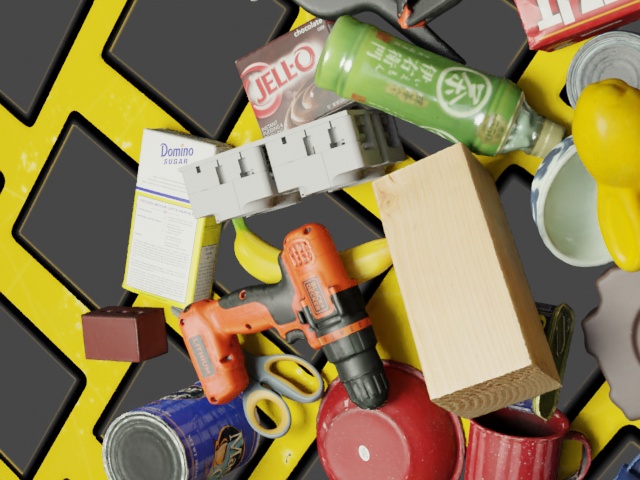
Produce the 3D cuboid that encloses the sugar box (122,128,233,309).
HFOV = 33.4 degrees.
[{"bbox_3d":[-0.150,-0.023,1.120,0.093,0.048,0.176,16,101,25],"label":"sugar box"}]

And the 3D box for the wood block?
[{"bbox_3d":[0.123,0.036,0.912,0.091,0.090,0.206,-24,61,20],"label":"wood block"}]

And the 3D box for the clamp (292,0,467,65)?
[{"bbox_3d":[0.045,-0.236,0.971,0.210,0.036,0.164,0,98,11],"label":"clamp"}]

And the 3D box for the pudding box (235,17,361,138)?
[{"bbox_3d":[-0.018,-0.155,1.035,0.114,0.039,0.090,-23,85,28],"label":"pudding box"}]

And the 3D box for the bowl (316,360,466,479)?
[{"bbox_3d":[0.056,0.200,1.038,0.162,0.055,0.162,4,99,28],"label":"bowl"}]

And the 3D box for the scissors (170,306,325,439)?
[{"bbox_3d":[-0.090,0.140,1.110,0.202,0.016,0.096,16,77,24],"label":"scissors"}]

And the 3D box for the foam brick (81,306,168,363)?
[{"bbox_3d":[-0.214,0.102,1.166,0.078,0.052,0.051,0,97,27],"label":"foam brick"}]

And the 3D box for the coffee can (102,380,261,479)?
[{"bbox_3d":[-0.139,0.207,1.092,0.103,0.140,0.103,4,99,27],"label":"coffee can"}]

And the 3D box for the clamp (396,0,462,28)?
[{"bbox_3d":[0.102,-0.264,0.901,0.120,0.039,0.172,55,131,29],"label":"clamp"}]

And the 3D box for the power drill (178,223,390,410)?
[{"bbox_3d":[-0.035,0.097,1.031,0.188,0.057,0.184,-24,84,28],"label":"power drill"}]

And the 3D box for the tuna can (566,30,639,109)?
[{"bbox_3d":[0.252,-0.133,0.899,0.086,0.033,0.086,4,99,27],"label":"tuna can"}]

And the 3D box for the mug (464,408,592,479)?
[{"bbox_3d":[0.185,0.195,0.958,0.117,0.093,0.081,2,105,-4],"label":"mug"}]

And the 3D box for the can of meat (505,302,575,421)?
[{"bbox_3d":[0.172,0.101,0.950,0.084,0.057,0.102,9,78,30],"label":"can of meat"}]

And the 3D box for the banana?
[{"bbox_3d":[-0.011,0.019,1.057,0.198,0.037,0.070,9,104,26],"label":"banana"}]

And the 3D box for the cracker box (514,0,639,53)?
[{"bbox_3d":[0.221,-0.282,0.874,0.164,0.072,0.214,-18,89,29],"label":"cracker box"}]

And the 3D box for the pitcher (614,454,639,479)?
[{"bbox_3d":[0.329,0.288,0.871,0.243,0.144,0.149,27,140,18],"label":"pitcher"}]
